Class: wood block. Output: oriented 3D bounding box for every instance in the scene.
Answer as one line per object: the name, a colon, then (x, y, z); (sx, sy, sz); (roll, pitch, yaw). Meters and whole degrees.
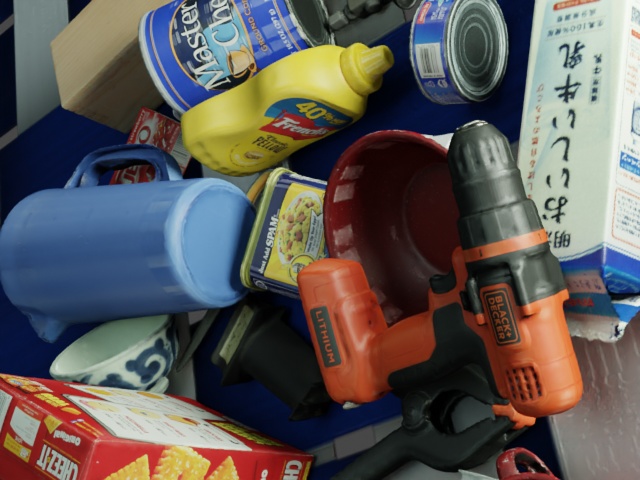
wood block: (-0.164, -0.208, 1.053); (0.206, 0.090, 0.091); (-36, 55, 28)

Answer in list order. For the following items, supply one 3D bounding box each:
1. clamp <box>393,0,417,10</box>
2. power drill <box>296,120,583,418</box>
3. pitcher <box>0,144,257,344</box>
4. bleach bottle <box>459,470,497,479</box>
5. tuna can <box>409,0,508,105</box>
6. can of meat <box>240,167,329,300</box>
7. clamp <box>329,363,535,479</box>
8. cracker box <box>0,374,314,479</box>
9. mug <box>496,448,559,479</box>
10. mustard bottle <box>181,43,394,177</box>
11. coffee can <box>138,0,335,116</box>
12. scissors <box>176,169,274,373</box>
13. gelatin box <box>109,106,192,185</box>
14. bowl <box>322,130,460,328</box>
clamp: (0.127, -0.302, 0.856); (0.165, 0.036, 0.210); (-11, 69, 39)
power drill: (0.069, 0.031, 0.696); (0.188, 0.057, 0.184); (-17, 86, 46)
pitcher: (-0.166, -0.001, 0.948); (0.243, 0.144, 0.149); (-5, 111, 42)
bleach bottle: (0.081, 0.278, 0.691); (0.103, 0.068, 0.251); (7, 79, 42)
tuna can: (0.104, -0.144, 0.792); (0.034, 0.086, 0.086); (5, 79, 41)
can of meat: (-0.006, 0.001, 0.853); (0.084, 0.057, 0.102); (15, 88, 29)
clamp: (0.071, 0.117, 0.769); (0.172, 0.039, 0.120); (-18, 70, 34)
cracker box: (-0.138, 0.166, 0.820); (0.164, 0.213, 0.072); (15, 89, 44)
mug: (0.143, 0.182, 0.652); (0.093, 0.081, 0.117); (-41, 53, 25)
mustard bottle: (-0.019, -0.113, 0.885); (0.192, 0.096, 0.058); (-24, 62, 35)
coffee can: (-0.072, -0.178, 0.929); (0.140, 0.102, 0.103); (-20, 62, 20)
scissors: (-0.063, 0.037, 0.932); (0.096, 0.016, 0.202); (21, 91, 44)
gelatin box: (-0.164, -0.079, 1.051); (0.073, 0.030, 0.089); (28, 95, 44)
bowl: (0.078, -0.006, 0.765); (0.162, 0.055, 0.162); (20, 121, 38)
